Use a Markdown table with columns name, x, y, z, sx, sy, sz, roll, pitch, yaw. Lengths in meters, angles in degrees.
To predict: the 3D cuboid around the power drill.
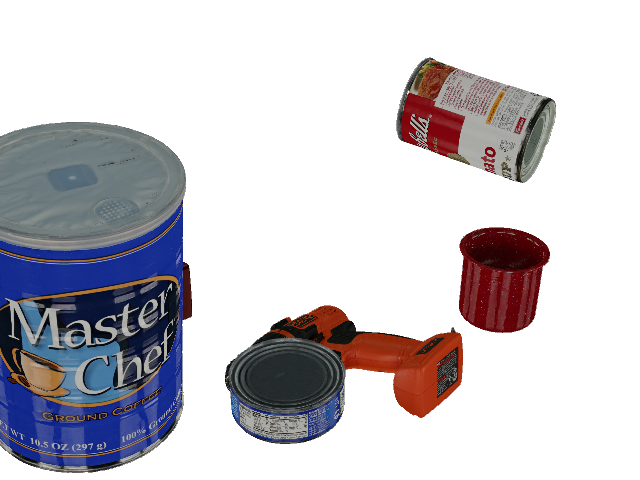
| name | x | y | z | sx | sy | sz | roll | pitch | yaw |
| --- | --- | --- | --- | --- | --- | --- | --- | --- | --- |
| power drill | 0.026 | 0.115 | 1.006 | 0.188 | 0.057 | 0.184 | 9 | 21 | 30 |

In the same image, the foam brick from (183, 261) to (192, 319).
| name | x | y | z | sx | sy | sz | roll | pitch | yaw |
| --- | --- | --- | --- | --- | --- | --- | --- | --- | --- |
| foam brick | -0.157 | 0.048 | 0.924 | 0.078 | 0.051 | 0.053 | -22 | 30 | -34 |

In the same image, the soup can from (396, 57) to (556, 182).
| name | x | y | z | sx | sy | sz | roll | pitch | yaw |
| --- | --- | --- | --- | --- | --- | --- | --- | --- | --- |
| soup can | 0.118 | -0.091 | 0.809 | 0.102 | 0.068 | 0.068 | 23 | 9 | 22 |

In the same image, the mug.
| name | x | y | z | sx | sy | sz | roll | pitch | yaw |
| --- | --- | --- | --- | --- | --- | --- | --- | --- | --- |
| mug | 0.187 | 0.037 | 1.132 | 0.093 | 0.081 | 0.117 | -4 | 30 | -10 |

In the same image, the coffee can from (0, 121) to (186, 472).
| name | x | y | z | sx | sy | sz | roll | pitch | yaw |
| --- | --- | --- | --- | --- | --- | --- | --- | --- | --- |
| coffee can | -0.118 | 0.027 | 0.522 | 0.103 | 0.140 | 0.103 | 3 | 34 | -3 |

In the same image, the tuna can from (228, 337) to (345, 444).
| name | x | y | z | sx | sy | sz | roll | pitch | yaw |
| --- | --- | --- | --- | --- | --- | --- | --- | --- | --- |
| tuna can | -0.024 | 0.110 | 0.786 | 0.086 | 0.034 | 0.086 | -1 | 31 | 0 |
